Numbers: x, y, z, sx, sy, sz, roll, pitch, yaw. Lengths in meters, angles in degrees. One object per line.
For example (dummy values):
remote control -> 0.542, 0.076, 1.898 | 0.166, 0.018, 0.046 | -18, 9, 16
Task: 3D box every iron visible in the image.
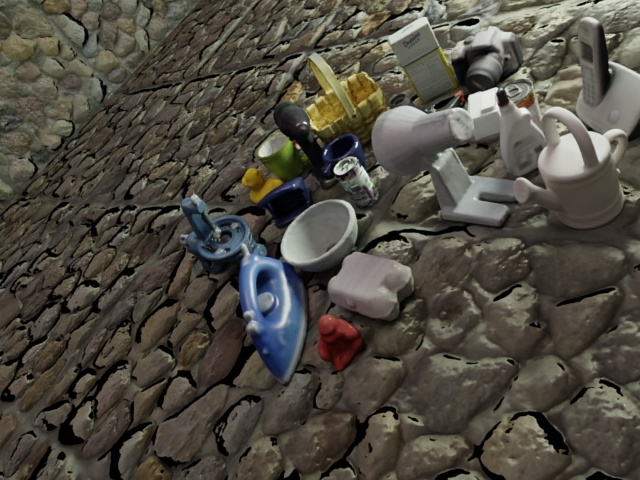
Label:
iron -> -0.102, 0.124, 1.038 | 0.118, 0.142, 0.258 | -27, 38, 15

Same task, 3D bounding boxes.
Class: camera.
camera -> 0.342, -0.380, 1.228 | 0.142, 0.101, 0.137 | 2, 52, 41

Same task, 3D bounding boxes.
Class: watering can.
watering can -> 0.370, -0.108, 0.841 | 0.173, 0.195, 0.100 | -49, 38, -13

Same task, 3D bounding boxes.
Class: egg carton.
egg carton -> 0.085, 0.080, 0.987 | 0.149, 0.070, 0.107 | 12, 59, 46

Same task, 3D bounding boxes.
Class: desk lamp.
desk lamp -> 0.214, -0.139, 0.987 | 0.202, 0.214, 0.118 | 12, 59, 46

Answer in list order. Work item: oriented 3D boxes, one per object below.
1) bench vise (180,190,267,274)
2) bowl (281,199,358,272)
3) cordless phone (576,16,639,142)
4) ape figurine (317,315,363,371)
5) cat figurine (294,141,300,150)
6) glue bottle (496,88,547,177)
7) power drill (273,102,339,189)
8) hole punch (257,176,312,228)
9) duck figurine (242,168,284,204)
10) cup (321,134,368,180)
bench vise -> -0.247, -0.007, 1.230 | 0.207, 0.220, 0.121 | -17, 42, 26
bowl -> 0.010, 0.004, 1.125 | 0.167, 0.075, 0.167 | -23, 40, 20
cordless phone -> 0.469, -0.262, 0.926 | 0.094, 0.186, 0.147 | -35, 37, 6
ape figurine -> 0.026, 0.157, 0.937 | 0.077, 0.092, 0.076 | -19, 41, 24
cat figurine -> -0.070, -0.297, 1.471 | 0.067, 0.118, 0.127 | -27, 38, 15
glue bottle -> 0.333, -0.188, 0.973 | 0.078, 0.174, 0.037 | -30, 38, 12
power drill -> -0.026, -0.217, 1.275 | 0.075, 0.209, 0.229 | -38, 37, 1
hole punch -> -0.083, -0.098, 1.297 | 0.108, 0.091, 0.101 | -27, 38, 16
duck figurine -> -0.144, -0.138, 1.394 | 0.104, 0.086, 0.077 | -5, 48, 37
cup -> 0.056, -0.157, 1.238 | 0.091, 0.095, 0.118 | 11, 59, 45
